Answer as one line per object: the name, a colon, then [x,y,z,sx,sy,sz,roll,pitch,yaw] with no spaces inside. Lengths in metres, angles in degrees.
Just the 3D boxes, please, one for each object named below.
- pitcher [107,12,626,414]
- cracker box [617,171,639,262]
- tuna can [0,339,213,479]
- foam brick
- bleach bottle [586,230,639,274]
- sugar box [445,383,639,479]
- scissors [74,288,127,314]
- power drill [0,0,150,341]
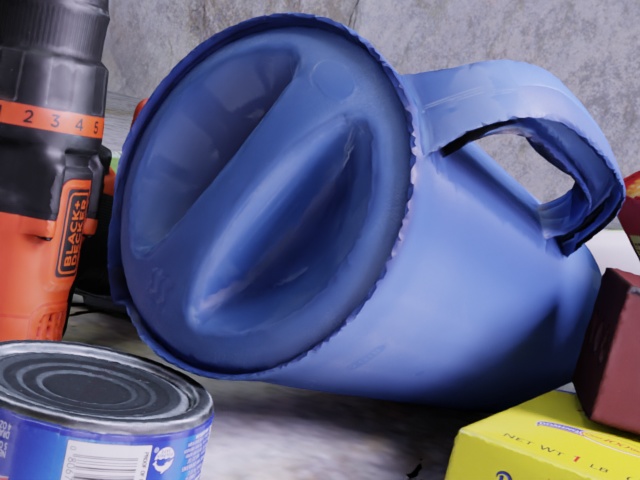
pitcher: [0.045,0.006,0.457,0.149,0.145,0.242,25,1,36]
cracker box: [0.222,0.045,0.483,0.072,0.164,0.213,-29,10,5]
tuna can: [-0.079,0.061,0.349,0.086,0.034,0.086,12,8,-2]
foam brick: [0.131,0.044,0.410,0.051,0.053,0.078,15,5,8]
bleach bottle: [0.183,0.020,0.691,0.251,0.068,0.102,-3,-1,30]
sugar box: [0.121,0.092,0.414,0.093,0.048,0.176,17,10,26]
scissors: [-0.105,0.030,0.592,0.202,0.016,0.096,15,6,14]
power drill: [-0.096,-0.035,0.470,0.057,0.184,0.187,13,5,14]
